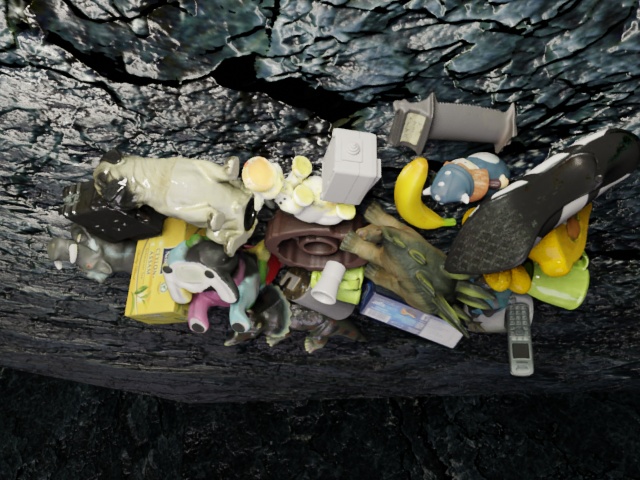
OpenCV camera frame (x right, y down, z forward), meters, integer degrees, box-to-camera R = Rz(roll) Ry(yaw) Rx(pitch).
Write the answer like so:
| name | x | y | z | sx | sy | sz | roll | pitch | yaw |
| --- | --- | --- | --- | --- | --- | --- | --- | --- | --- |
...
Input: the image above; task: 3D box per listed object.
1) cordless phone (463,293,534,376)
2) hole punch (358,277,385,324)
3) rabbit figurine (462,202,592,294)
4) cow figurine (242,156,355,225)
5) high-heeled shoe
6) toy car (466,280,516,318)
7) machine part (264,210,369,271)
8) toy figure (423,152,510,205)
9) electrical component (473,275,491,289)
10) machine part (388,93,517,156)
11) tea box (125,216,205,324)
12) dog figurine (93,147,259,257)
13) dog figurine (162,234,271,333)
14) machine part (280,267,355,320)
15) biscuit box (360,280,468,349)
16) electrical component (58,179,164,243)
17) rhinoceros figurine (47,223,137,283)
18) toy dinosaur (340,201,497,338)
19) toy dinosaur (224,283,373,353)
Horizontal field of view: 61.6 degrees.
| name | x | y | z | sx | sy | sz | roll | pitch | yaw |
| --- | --- | --- | --- | --- | --- | --- | --- | --- | --- |
| cordless phone | 0.385 | 0.199 | 1.156 | 0.147 | 0.184 | 0.088 | -1 | 160 | 6 |
| hole punch | 0.132 | 0.113 | 1.105 | 0.115 | 0.092 | 0.142 | 24 | 152 | -34 |
| rabbit figurine | 0.283 | -0.004 | 0.774 | 0.122 | 0.162 | 0.173 | 7 | 177 | -42 |
| cow figurine | -0.037 | -0.065 | 0.736 | 0.167 | 0.068 | 0.098 | 16 | 159 | -26 |
| high-heeled shoe | 0.262 | -0.046 | 0.652 | 0.249 | 0.086 | 0.145 | -36 | -179 | 39 |
| toy car | 0.320 | 0.083 | 1.004 | 0.103 | 0.109 | 0.161 | -24 | 163 | -2 |
| machine part | -0.002 | -0.003 | 0.886 | 0.179 | 0.056 | 0.179 | 3 | 156 | 1 |
| toy figure | 0.178 | -0.073 | 0.644 | 0.064 | 0.057 | 0.154 | -16 | 178 | 41 |
| electrical component | 0.284 | 0.035 | 0.906 | 0.078 | 0.102 | 0.045 | 26 | 153 | 8 |
| machine part | 0.149 | -0.128 | 0.609 | 0.139 | 0.039 | 0.084 | 3 | 148 | 3 |
| tea box | -0.247 | 0.047 | 0.876 | 0.098 | 0.169 | 0.068 | -10 | 154 | 22 |
| dog figurine | -0.193 | -0.059 | 0.746 | 0.191 | 0.121 | 0.172 | 11 | 156 | 16 |
| dog figurine | -0.145 | 0.038 | 0.863 | 0.109 | 0.219 | 0.191 | -10 | 120 | 18 |
| machine part | 0.001 | 0.110 | 1.118 | 0.079 | 0.079 | 0.243 | -14 | 151 | 32 |
| biscuit box | 0.176 | 0.136 | 1.023 | 0.203 | 0.063 | 0.059 | 22 | 118 | -8 |
| electrical component | -0.306 | -0.042 | 0.820 | 0.115 | 0.058 | 0.134 | -10 | 153 | 30 |
| rhinoceros figurine | -0.357 | 0.021 | 0.902 | 0.073 | 0.112 | 0.190 | -14 | 160 | 37 |
| toy dinosaur | 0.167 | 0.066 | 0.836 | 0.199 | 0.105 | 0.471 | 38 | -177 | 31 |
| toy dinosaur | -0.023 | 0.181 | 1.248 | 0.405 | 0.131 | 0.192 | 5 | 157 | -22 |
